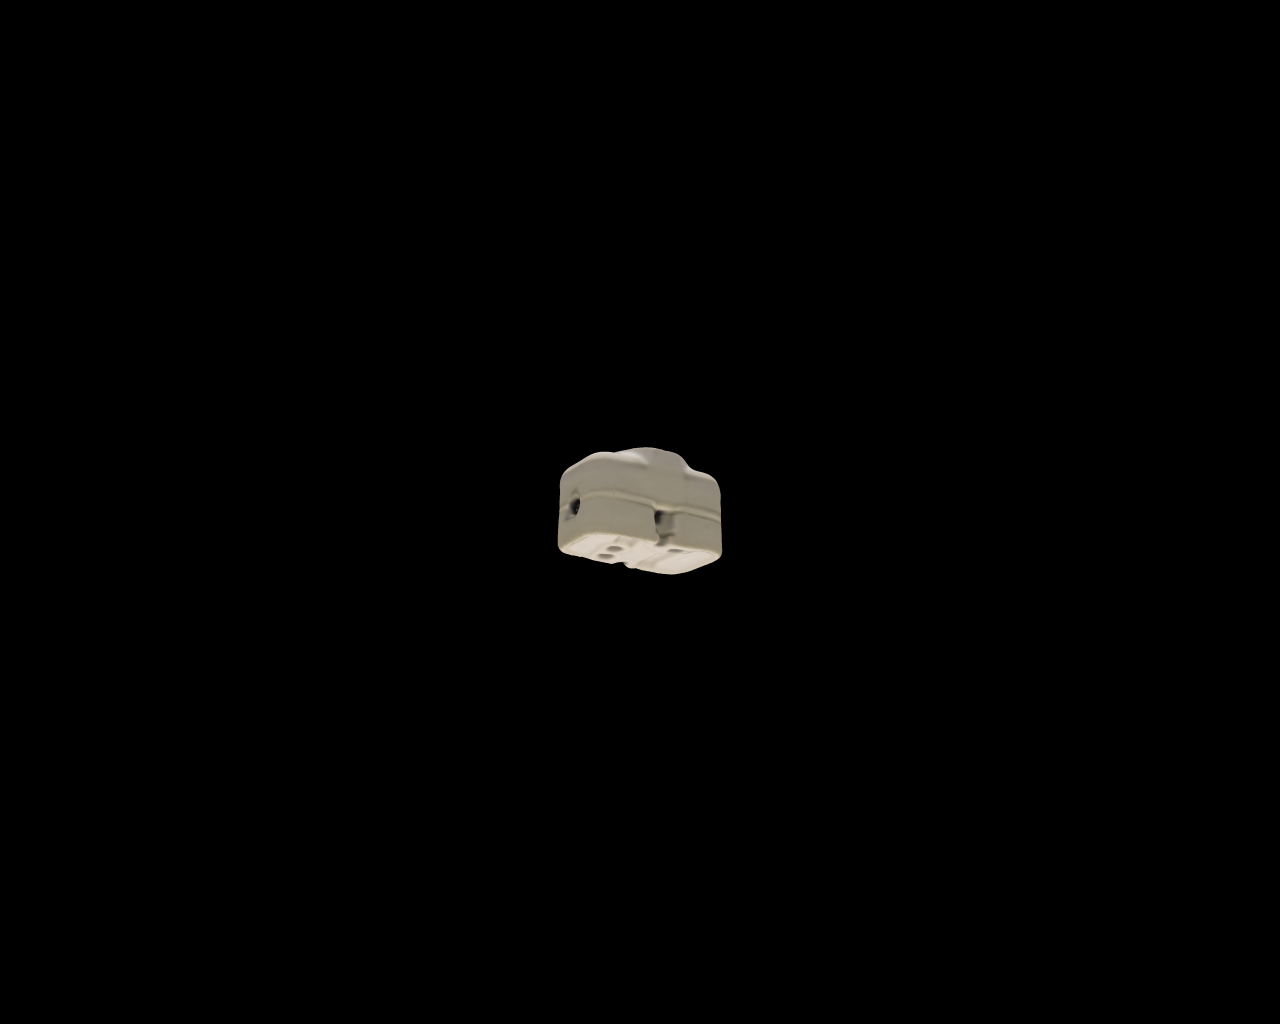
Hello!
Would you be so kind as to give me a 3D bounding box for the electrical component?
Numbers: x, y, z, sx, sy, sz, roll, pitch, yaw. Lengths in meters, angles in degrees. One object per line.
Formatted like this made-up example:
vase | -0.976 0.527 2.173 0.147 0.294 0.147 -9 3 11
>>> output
electrical component | 0.001 -0.003 0.650 0.095 0.059 0.053 12 -23 -31
